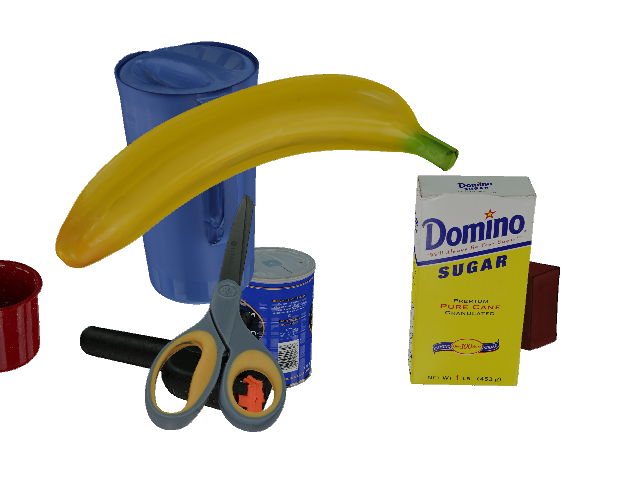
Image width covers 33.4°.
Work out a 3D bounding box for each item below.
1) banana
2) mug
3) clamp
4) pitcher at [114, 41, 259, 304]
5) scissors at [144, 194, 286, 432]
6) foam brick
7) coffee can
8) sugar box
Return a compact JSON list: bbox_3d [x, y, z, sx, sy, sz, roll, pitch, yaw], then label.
[{"bbox_3d":[-0.035,-0.042,0.507,0.197,0.037,0.070,-17,48,-15],"label":"banana"},{"bbox_3d":[-0.325,0.084,1.057,0.093,0.081,0.117,8,31,4],"label":"mug"},{"bbox_3d":[-0.091,0.099,0.911,0.164,0.036,0.210,-9,16,-34],"label":"clamp"},{"bbox_3d":[-0.118,-0.058,1.032,0.145,0.243,0.149,8,32,15],"label":"pitcher"},{"bbox_3d":[-0.047,0.049,0.710,0.096,0.201,0.016,21,-42,9],"label":"scissors"},{"bbox_3d":[0.200,0.063,1.054,0.053,0.078,0.051,11,18,41],"label":"foam brick"},{"bbox_3d":[-0.059,0.090,1.259,0.103,0.140,0.103,2,20,-1],"label":"coffee can"},{"bbox_3d":[0.122,0.035,0.878,0.093,0.176,0.048,0,27,1],"label":"sugar box"}]
